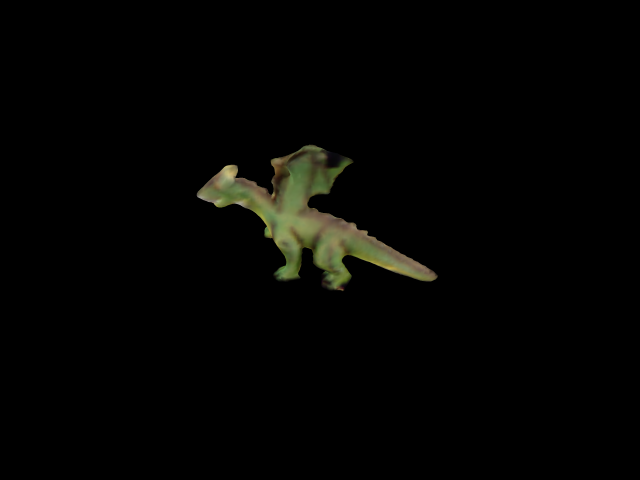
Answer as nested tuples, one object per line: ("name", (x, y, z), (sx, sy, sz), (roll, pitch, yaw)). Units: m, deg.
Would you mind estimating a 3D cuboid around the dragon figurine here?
("dragon figurine", (0.003, -0.043, 0.850), (0.410, 0.237, 0.125), (6, 44, 7))
